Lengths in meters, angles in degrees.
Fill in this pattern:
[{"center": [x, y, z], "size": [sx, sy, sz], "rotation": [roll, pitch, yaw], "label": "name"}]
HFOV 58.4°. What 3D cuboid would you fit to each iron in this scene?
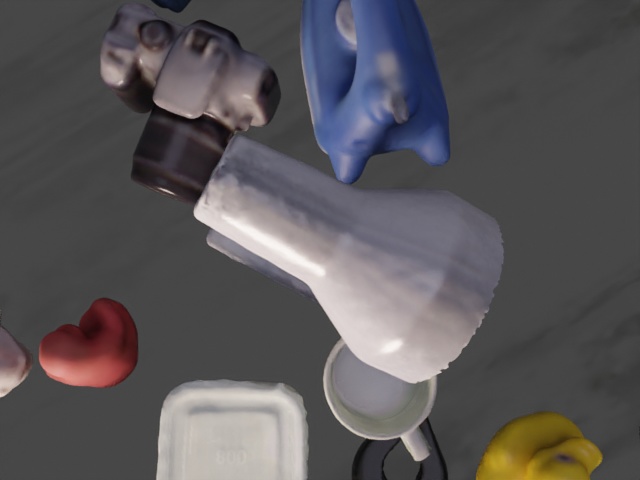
[{"center": [0.035, -0.184, 0.457], "size": [0.118, 0.141, 0.258], "rotation": [-12, 84, 1], "label": "iron"}]

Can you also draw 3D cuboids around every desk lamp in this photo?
[{"center": [0.004, 0.001, 0.405], "size": [0.203, 0.213, 0.118], "rotation": [26, 86, 4], "label": "desk lamp"}]

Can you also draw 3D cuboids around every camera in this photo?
[{"center": [-0.121, -0.108, 0.475], "size": [0.143, 0.101, 0.137], "rotation": [22, 86, 4], "label": "camera"}]

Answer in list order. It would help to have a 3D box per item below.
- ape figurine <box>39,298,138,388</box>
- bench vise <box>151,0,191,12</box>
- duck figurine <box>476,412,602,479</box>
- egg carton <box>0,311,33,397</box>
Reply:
[{"center": [-0.192, 0.088, 0.463], "size": [0.078, 0.092, 0.076], "rotation": [-30, 84, -1], "label": "ape figurine"}, {"center": [-0.086, -0.300, 0.432], "size": [0.121, 0.220, 0.207], "rotation": [29, 86, 4], "label": "bench vise"}, {"center": [0.174, 0.187, 0.447], "size": [0.104, 0.086, 0.077], "rotation": [-42, 85, -2], "label": "duck figurine"}, {"center": [-0.319, 0.083, 0.479], "size": [0.107, 0.069, 0.150], "rotation": [-40, 85, -2], "label": "egg carton"}]
